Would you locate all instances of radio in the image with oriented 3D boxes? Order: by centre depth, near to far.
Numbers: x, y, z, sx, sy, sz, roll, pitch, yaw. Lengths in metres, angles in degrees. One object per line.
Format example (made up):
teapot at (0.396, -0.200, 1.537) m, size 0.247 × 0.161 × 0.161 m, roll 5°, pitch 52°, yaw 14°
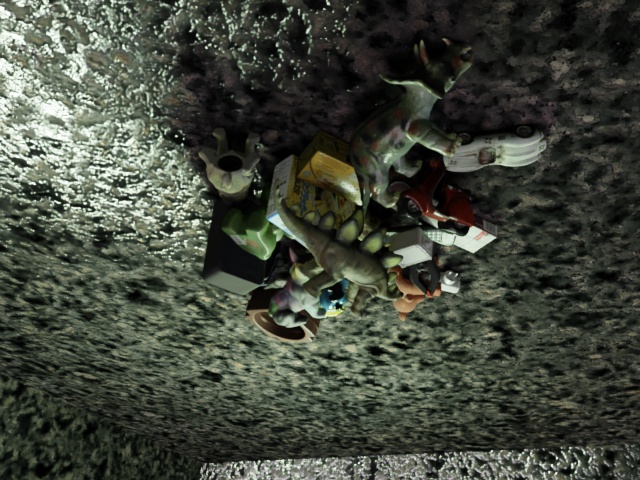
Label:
radio at (-0.195, 0.008, 1.286) m, size 0.131 × 0.230 × 0.073 m, roll 29°, pitch 139°, yaw -35°

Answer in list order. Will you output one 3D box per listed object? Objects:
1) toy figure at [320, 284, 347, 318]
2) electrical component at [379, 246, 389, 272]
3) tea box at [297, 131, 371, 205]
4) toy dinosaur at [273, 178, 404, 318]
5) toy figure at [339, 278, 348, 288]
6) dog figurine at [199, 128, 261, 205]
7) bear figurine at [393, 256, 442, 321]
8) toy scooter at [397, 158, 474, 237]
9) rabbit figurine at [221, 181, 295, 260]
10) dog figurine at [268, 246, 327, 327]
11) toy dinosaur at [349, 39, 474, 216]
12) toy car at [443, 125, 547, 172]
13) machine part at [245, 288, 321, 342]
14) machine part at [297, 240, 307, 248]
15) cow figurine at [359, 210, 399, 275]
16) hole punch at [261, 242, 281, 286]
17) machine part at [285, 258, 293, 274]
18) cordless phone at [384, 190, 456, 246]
toy figure at (0.040, 0.182, 1.591) m, size 0.089 × 0.082 × 0.180 m, roll 14°, pitch 154°, yaw -3°
electrical component at (0.128, 0.064, 1.305) m, size 0.075 × 0.048 × 0.119 m, roll 18°, pitch 115°, yaw -20°
tea box at (0.046, -0.153, 1.163) m, size 0.169 × 0.068 × 0.098 m, roll 24°, pitch 139°, yaw -22°
toy dinosaur at (0.046, 0.031, 1.136) m, size 0.471 × 0.105 × 0.198 m, roll 30°, pitch 110°, yaw -37°
toy figure at (0.127, 0.125, 1.542) m, size 0.154 × 0.064 × 0.057 m, roll 20°, pitch 115°, yaw -13°
dog figurine at (-0.190, -0.121, 1.163) m, size 0.121 × 0.172 × 0.190 m, roll 16°, pitch 137°, yaw 5°
bear figurine at (0.265, 0.139, 1.491) m, size 0.132 × 0.120 × 0.195 m, roll -4°, pitch 145°, yaw 8°
toy scooter at (0.253, -0.090, 1.116) m, size 0.184 × 0.135 × 0.075 m, roll 19°, pitch 176°, yaw -21°
rabbit figurine at (-0.113, -0.051, 1.235) m, size 0.121 × 0.170 × 0.159 m, roll -2°, pitch 142°, yaw 42°
dog figurine at (-0.068, 0.123, 1.458) m, size 0.192 × 0.109 × 0.219 m, roll -17°, pitch 132°, yaw -1°
toy dinosaur at (0.131, -0.191, 1.015) m, size 0.192 × 0.131 × 0.405 m, roll 41°, pitch 130°, yaw -7°
toy car at (0.352, -0.182, 1.089) m, size 0.202 × 0.056 × 0.073 m, roll -4°, pitch 142°, yaw 14°
machine part at (-0.112, 0.233, 1.668) m, size 0.201 × 0.087 × 0.201 m, roll -9°, pitch 138°, yaw 39°
machine part at (-0.003, -0.004, 1.367) m, size 0.079 × 0.079 × 0.243 m, roll -22°, pitch 134°, yaw 33°
cow figurine at (0.125, 0.009, 1.350) m, size 0.127 × 0.086 × 0.194 m, roll -13°, pitch 124°, yaw 4°
hole punch at (-0.175, 0.066, 1.449) m, size 0.116 × 0.142 × 0.092 m, roll 20°, pitch 142°, yaw 5°
machine part at (-0.026, 0.085, 1.527) m, size 0.139 × 0.039 × 0.084 m, roll 13°, pitch 138°, yaw -7°
cordless phone at (0.225, -0.047, 1.247) m, size 0.184 × 0.089 × 0.146 m, roll -7°, pitch 143°, yaw 5°
